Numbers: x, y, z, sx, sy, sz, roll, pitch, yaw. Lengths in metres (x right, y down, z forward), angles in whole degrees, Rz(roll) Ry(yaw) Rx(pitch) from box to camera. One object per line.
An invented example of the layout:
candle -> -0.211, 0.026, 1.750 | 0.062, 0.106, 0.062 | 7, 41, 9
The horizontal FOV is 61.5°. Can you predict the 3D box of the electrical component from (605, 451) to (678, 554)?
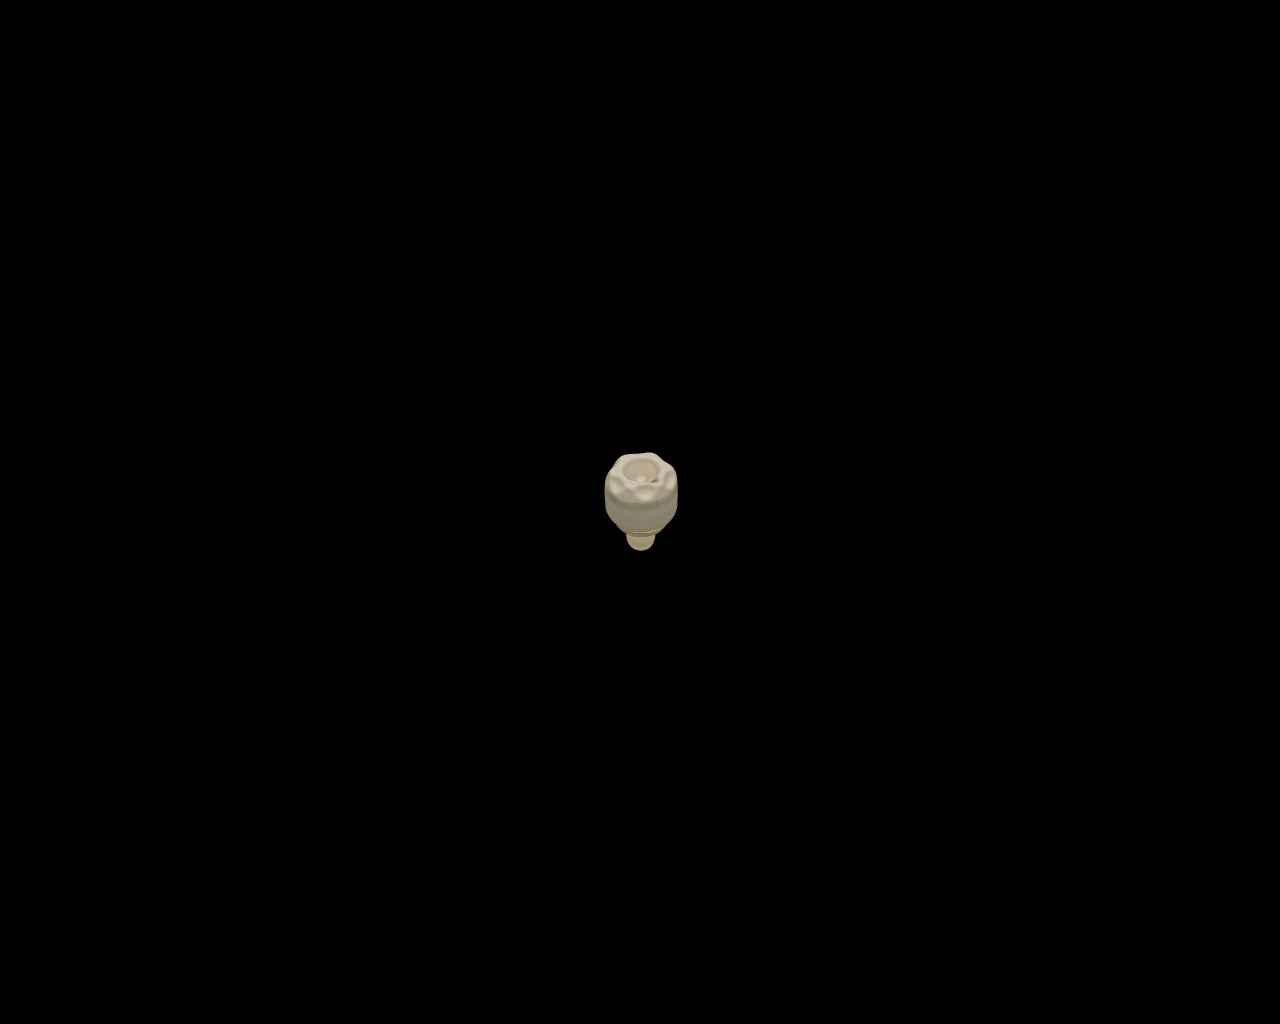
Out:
electrical component -> 0.001, -0.003, 0.650 | 0.043, 0.062, 0.043 | 0, 40, 0
